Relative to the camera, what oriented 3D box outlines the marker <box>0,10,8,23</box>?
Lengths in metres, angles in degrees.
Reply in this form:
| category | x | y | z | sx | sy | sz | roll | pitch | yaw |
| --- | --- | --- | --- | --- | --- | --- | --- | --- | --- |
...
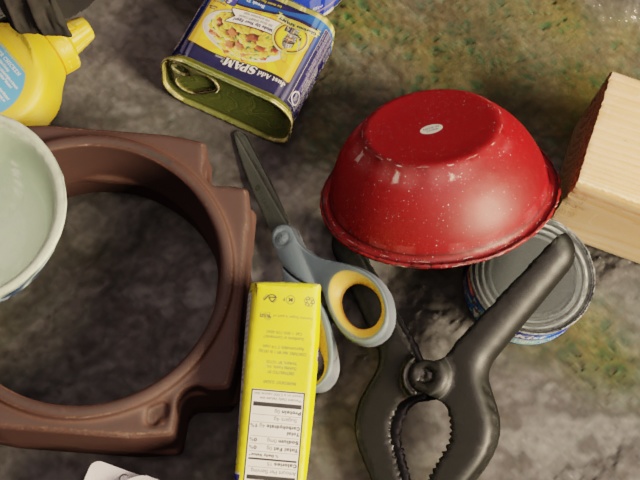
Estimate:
| category | x | y | z | sx | sy | sz | roll | pitch | yaw |
| --- | --- | --- | --- | --- | --- | --- | --- | --- | --- |
| marker | -0.276 | -0.139 | 0.774 | 0.121 | 0.020 | 0.020 | -37 | 76 | -15 |

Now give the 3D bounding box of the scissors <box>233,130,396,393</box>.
| category | x | y | z | sx | sy | sz | roll | pitch | yaw |
| --- | --- | --- | --- | --- | --- | --- | --- | --- | --- |
| scissors | -0.005 | 0.001 | 0.720 | 0.096 | 0.016 | 0.202 | -19 | 69 | 25 |

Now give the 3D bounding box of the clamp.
| category | x | y | z | sx | sy | sz | roll | pitch | yaw |
| --- | --- | --- | --- | --- | --- | --- | --- | --- | --- |
| clamp | 0.081 | 0.084 | 0.681 | 0.165 | 0.036 | 0.210 | -5 | 72 | 23 |

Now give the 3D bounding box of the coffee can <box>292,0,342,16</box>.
| category | x | y | z | sx | sy | sz | roll | pitch | yaw |
| --- | --- | --- | --- | --- | --- | --- | --- | --- | --- |
| coffee can | -0.022 | -0.233 | 0.758 | 0.103 | 0.140 | 0.103 | 1 | 70 | -3 |

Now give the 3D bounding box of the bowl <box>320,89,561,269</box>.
| category | x | y | z | sx | sy | sz | roll | pitch | yaw |
| --- | --- | --- | --- | --- | --- | --- | --- | --- | --- |
| bowl | 0.076 | -0.053 | 0.703 | 0.162 | 0.055 | 0.162 | -7 | 39 | 5 |

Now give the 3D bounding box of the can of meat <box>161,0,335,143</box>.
| category | x | y | z | sx | sy | sz | roll | pitch | yaw |
| --- | --- | --- | --- | --- | --- | --- | --- | --- | --- |
| can of meat | -0.050 | -0.131 | 0.765 | 0.102 | 0.057 | 0.084 | 24 | 68 | 5 |

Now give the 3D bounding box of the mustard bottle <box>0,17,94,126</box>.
| category | x | y | z | sx | sy | sz | roll | pitch | yaw |
| --- | --- | --- | --- | --- | --- | --- | --- | --- | --- |
| mustard bottle | -0.239 | -0.097 | 0.739 | 0.191 | 0.058 | 0.096 | -38 | 61 | -15 |

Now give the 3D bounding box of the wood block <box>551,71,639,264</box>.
| category | x | y | z | sx | sy | sz | roll | pitch | yaw |
| --- | --- | --- | --- | --- | --- | --- | --- | --- | --- |
| wood block | 0.271 | -0.025 | 0.726 | 0.206 | 0.090 | 0.090 | 20 | 70 | 4 |

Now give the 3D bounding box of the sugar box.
| category | x | y | z | sx | sy | sz | roll | pitch | yaw |
| --- | --- | --- | --- | --- | --- | --- | --- | --- | --- |
| sugar box | -0.027 | 0.116 | 0.639 | 0.048 | 0.093 | 0.176 | 2 | 81 | -1 |

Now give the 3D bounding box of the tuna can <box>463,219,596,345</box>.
| category | x | y | z | sx | sy | sz | roll | pitch | yaw |
| --- | --- | --- | --- | --- | --- | --- | --- | --- | --- |
| tuna can | 0.141 | 0.028 | 0.728 | 0.086 | 0.034 | 0.086 | 1 | 70 | -3 |
